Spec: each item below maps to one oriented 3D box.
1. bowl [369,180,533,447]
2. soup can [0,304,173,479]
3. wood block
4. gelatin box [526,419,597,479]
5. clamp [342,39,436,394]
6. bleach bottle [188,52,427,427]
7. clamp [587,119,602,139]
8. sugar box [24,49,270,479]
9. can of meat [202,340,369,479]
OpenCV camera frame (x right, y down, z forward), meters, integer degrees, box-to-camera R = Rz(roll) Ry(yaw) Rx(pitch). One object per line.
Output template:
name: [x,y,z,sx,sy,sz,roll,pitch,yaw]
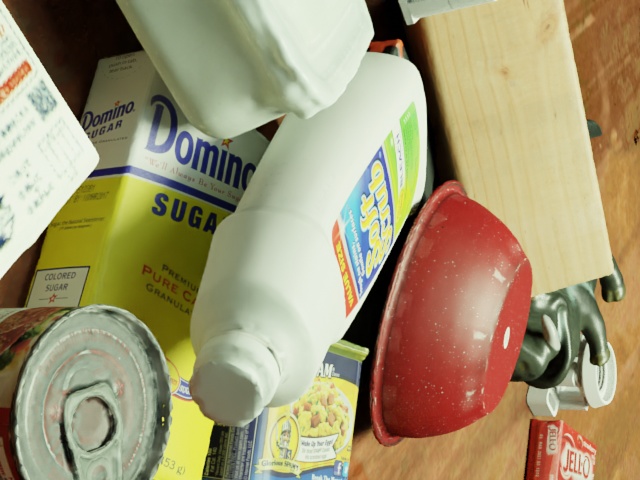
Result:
bowl: [0.084,0.049,0.619,0.161,0.055,0.162,-47,144,-51]
soup can: [-0.110,0.056,0.359,0.068,0.102,0.068,8,80,-56]
wood block: [0.122,-0.072,0.711,0.091,0.090,0.206,-105,179,-72]
gelatin box: [0.202,0.196,0.891,0.089,0.030,0.073,38,56,-49]
clamp: [0.051,-0.018,0.672,0.164,0.036,0.210,-8,98,-58]
bleach bottle: [-0.003,0.001,0.482,0.250,0.068,0.102,-64,157,-57]
clamp: [0.198,-0.068,0.902,0.171,0.039,0.120,22,63,-50]
sugar box: [-0.075,0.014,0.469,0.093,0.048,0.176,38,57,-49]
can of meat: [-0.023,0.088,0.533,0.102,0.058,0.084,24,69,-54]
